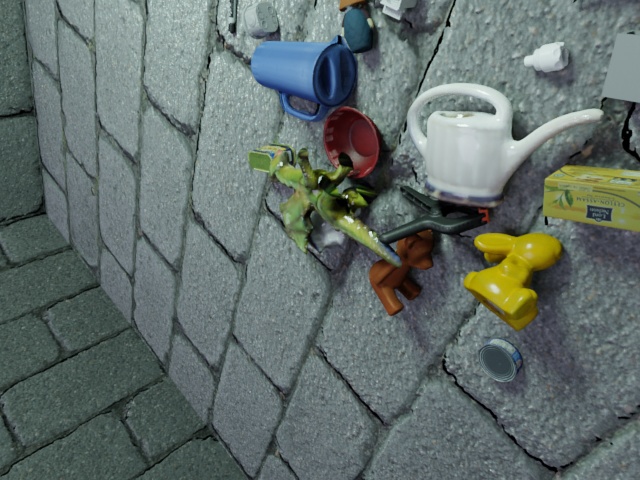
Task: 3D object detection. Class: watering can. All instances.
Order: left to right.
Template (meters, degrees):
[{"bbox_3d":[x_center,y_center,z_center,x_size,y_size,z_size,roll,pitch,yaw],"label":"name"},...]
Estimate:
[{"bbox_3d":[0.298,-0.157,0.910,0.105,0.350,0.220,-26,124,-39],"label":"watering can"}]

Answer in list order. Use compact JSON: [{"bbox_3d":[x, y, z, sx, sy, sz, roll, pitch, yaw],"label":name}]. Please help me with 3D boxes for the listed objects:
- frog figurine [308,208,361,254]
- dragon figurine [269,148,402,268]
[{"bbox_3d":[0.033,-0.054,1.273,0.121,0.158,0.140,36,20,-57],"label":"frog figurine"},{"bbox_3d":[0.004,-0.059,1.169,0.123,0.238,0.415,-18,69,-38],"label":"dragon figurine"}]
